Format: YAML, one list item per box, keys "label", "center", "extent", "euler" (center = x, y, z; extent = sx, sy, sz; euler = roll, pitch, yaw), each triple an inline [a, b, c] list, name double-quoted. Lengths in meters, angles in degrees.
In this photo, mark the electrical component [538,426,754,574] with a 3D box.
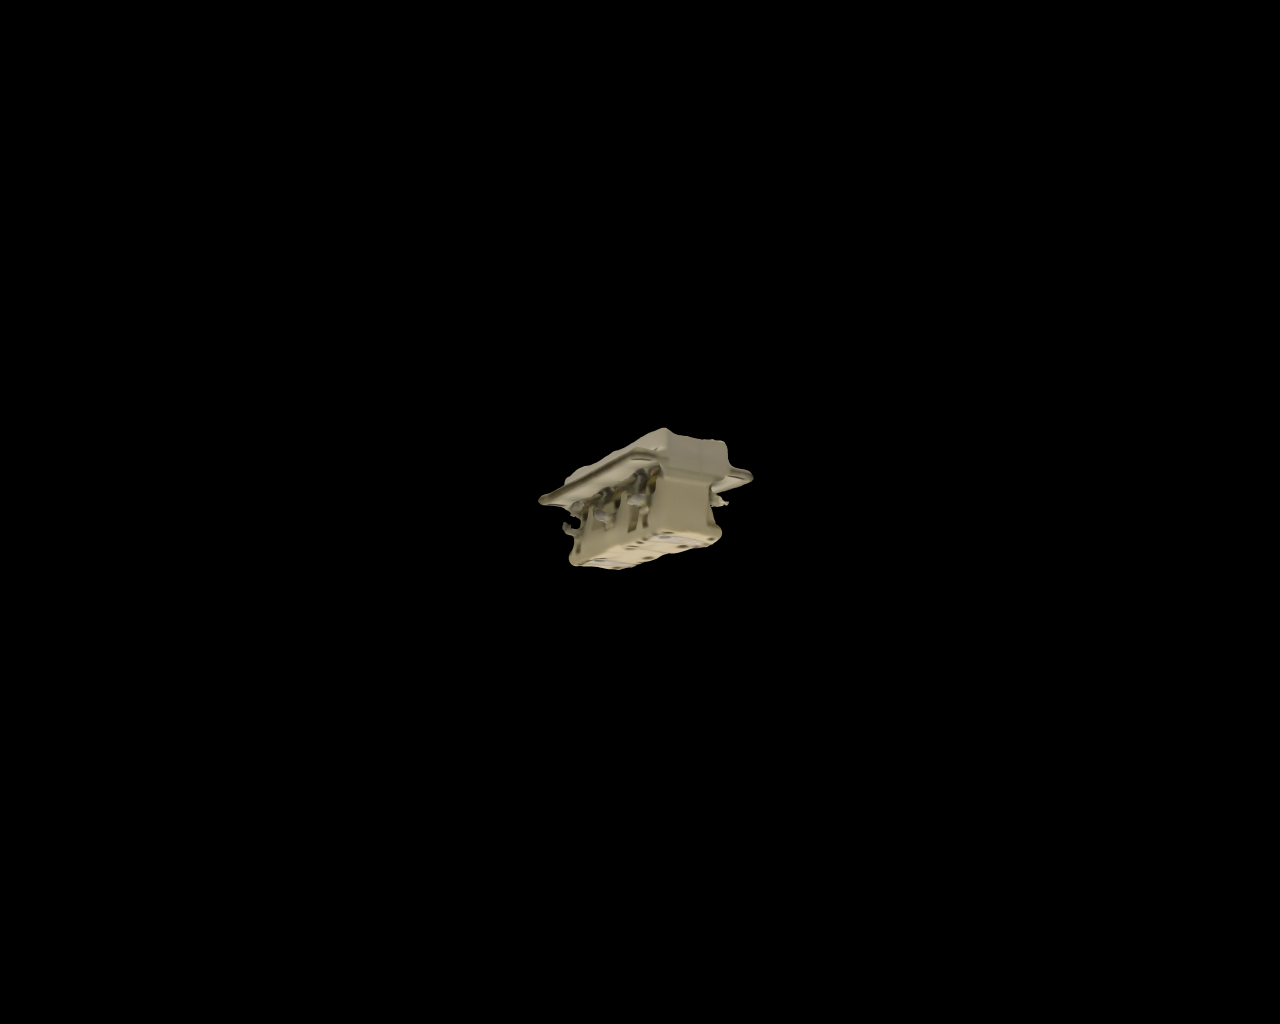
- label: "electrical component"
  center: [0.001, -0.003, 0.650]
  extent: [0.079, 0.063, 0.121]
  euler: [8, -16, -31]
